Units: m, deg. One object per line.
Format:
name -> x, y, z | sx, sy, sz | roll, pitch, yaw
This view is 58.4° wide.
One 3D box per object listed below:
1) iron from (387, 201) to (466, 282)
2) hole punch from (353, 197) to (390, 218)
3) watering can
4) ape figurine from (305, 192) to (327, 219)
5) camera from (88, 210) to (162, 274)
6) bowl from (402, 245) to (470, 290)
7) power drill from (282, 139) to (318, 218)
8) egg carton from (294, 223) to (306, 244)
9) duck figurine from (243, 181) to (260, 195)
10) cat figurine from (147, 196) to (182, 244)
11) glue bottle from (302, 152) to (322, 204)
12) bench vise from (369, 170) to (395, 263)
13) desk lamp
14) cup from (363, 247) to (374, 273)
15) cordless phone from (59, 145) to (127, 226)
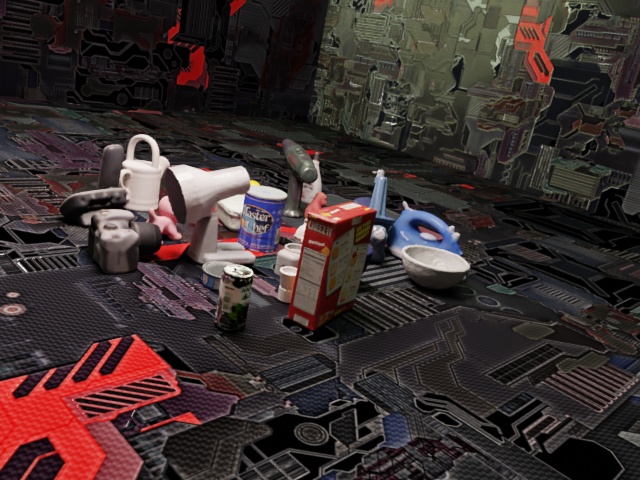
iron -> 0.294, -0.002, 1.520 | 0.119, 0.141, 0.257 | -8, 26, -45
hole punch -> 0.156, -0.074, 1.737 | 0.109, 0.091, 0.100 | -4, 23, -40
watering can -> -0.468, -0.183, 1.513 | 0.101, 0.194, 0.173 | 11, 18, -1
ape figurine -> -0.004, -0.097, 1.707 | 0.076, 0.092, 0.078 | 11, 18, 0
camera -> -0.391, -0.006, 1.170 | 0.137, 0.101, 0.142 | -2, 22, -35
bowl -> 0.271, 0.074, 1.380 | 0.167, 0.075, 0.167 | 10, 18, -3
power drill -> -0.081, -0.184, 1.734 | 0.076, 0.208, 0.228 | 2, 20, -28
egg carton -> 0.013, 0.005, 1.440 | 0.151, 0.069, 0.107 | 3, 20, -25
duck figurine -> -0.199, -0.132, 1.704 | 0.104, 0.086, 0.078 | 18, 19, 21
cat figurine -> -0.357, -0.059, 1.327 | 0.067, 0.118, 0.128 | 18, 19, 20
glue bottle -> -0.026, -0.207, 1.897 | 0.078, 0.173, 0.037 | 17, 19, 18
bench vise -> 0.156, -0.063, 1.490 | 0.122, 0.220, 0.206 | 3, 19, -24
desk lamp -> -0.236, -0.058, 1.242 | 0.204, 0.213, 0.117 | -2, 22, -35
cup -> 0.053, 0.052, 1.279 | 0.117, 0.095, 0.092 | 17, 18, 16
cordless phone -> -0.524, -0.133, 1.341 | 0.094, 0.185, 0.148 | 20, 20, 25
